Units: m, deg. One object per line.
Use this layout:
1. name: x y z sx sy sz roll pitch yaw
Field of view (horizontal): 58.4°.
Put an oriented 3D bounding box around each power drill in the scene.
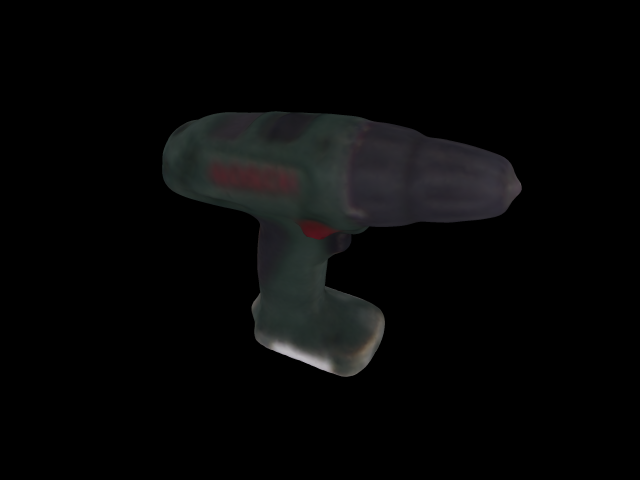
1. power drill: 0.004 0.001 0.400 0.229 0.208 0.076 17 48 17
